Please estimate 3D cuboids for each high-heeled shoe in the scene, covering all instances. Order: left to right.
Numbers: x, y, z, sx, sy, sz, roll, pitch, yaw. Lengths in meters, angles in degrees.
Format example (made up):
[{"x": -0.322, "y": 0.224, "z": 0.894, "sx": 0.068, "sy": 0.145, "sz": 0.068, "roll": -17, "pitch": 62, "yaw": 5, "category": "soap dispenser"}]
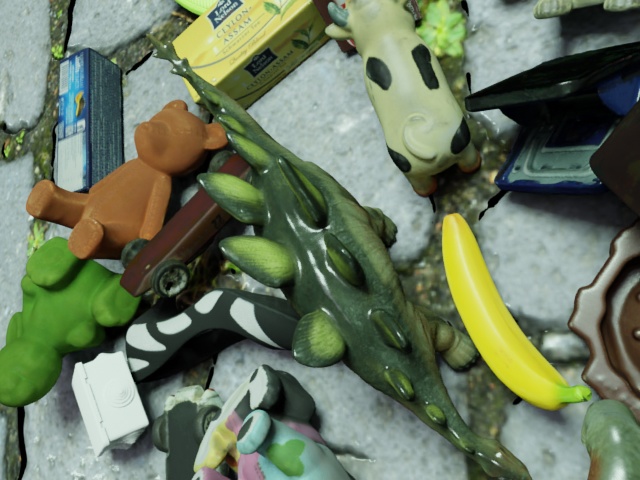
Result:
[{"x": -0.101, "y": 0.116, "z": 0.542, "sx": 0.249, "sy": 0.086, "sz": 0.145, "roll": 17, "pitch": 90, "yaw": 32, "category": "high-heeled shoe"}]

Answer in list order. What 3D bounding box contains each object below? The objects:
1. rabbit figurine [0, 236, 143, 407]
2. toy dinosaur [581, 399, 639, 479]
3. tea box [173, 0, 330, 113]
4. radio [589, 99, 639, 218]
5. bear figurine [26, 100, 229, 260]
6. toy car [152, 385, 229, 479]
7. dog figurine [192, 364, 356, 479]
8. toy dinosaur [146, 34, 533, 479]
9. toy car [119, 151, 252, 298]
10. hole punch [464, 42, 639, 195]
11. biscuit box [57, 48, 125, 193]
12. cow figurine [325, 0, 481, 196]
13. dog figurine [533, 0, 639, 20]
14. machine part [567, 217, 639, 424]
[{"x": -0.308, "y": 0.099, "z": 0.601, "sx": 0.159, "sy": 0.121, "sz": 0.170, "roll": -15, "pitch": 41, "yaw": 53, "category": "rabbit figurine"}, {"x": 0.202, "y": 0.221, "z": 0.274, "sx": 0.131, "sy": 0.192, "sz": 0.404, "roll": -10, "pitch": 99, "yaw": 14, "category": "toy dinosaur"}, {"x": -0.079, "y": -0.227, "z": 0.611, "sx": 0.169, "sy": 0.068, "sz": 0.098, "roll": -38, "pitch": 66, "yaw": 15, "category": "tea box"}, {"x": 0.301, "y": -0.067, "z": 0.327, "sx": 0.230, "sy": 0.073, "sz": 0.131, "roll": -28, "pitch": 67, "yaw": -16, "category": "radio"}, {"x": -0.203, "y": -0.075, "z": 0.600, "sx": 0.120, "sy": 0.132, "sz": 0.196, "roll": 38, "pitch": 95, "yaw": 22, "category": "bear figurine"}, {"x": -0.121, "y": 0.248, "z": 0.534, "sx": 0.074, "sy": 0.056, "sz": 0.201, "roll": -18, "pitch": 70, "yaw": 28, "category": "toy car"}, {"x": 0.000, "y": 0.226, "z": 0.458, "sx": 0.219, "sy": 0.191, "sz": 0.108, "roll": 42, "pitch": 96, "yaw": -7, "category": "dog figurine"}, {"x": -0.001, "y": -0.001, "z": 0.450, "sx": 0.105, "sy": 0.198, "sz": 0.472, "roll": -43, "pitch": 66, "yaw": 8, "category": "toy dinosaur"}, {"x": -0.125, "y": -0.018, "z": 0.565, "sx": 0.089, "sy": 0.053, "sz": 0.202, "roll": 23, "pitch": 67, "yaw": 42, "category": "toy car"}, {"x": 0.195, "y": -0.095, "z": 0.420, "sx": 0.116, "sy": 0.142, "sz": 0.092, "roll": -30, "pitch": 106, "yaw": -20, "category": "hole punch"}, {"x": -0.300, "y": -0.146, "z": 0.705, "sx": 0.059, "sy": 0.062, "sz": 0.202, "roll": -14, "pitch": 73, "yaw": 24, "category": "biscuit box"}, {"x": 0.072, "y": -0.148, "z": 0.486, "sx": 0.085, "sy": 0.127, "sz": 0.195, "roll": -23, "pitch": 72, "yaw": 17, "category": "cow figurine"}, {"x": 0.217, "y": -0.272, "z": 0.388, "sx": 0.121, "sy": 0.172, "sz": 0.190, "roll": -20, "pitch": 112, "yaw": -13, "category": "dog figurine"}, {"x": 0.273, "y": 0.064, "z": 0.380, "sx": 0.180, "sy": 0.056, "sz": 0.179, "roll": -5, "pitch": 78, "yaw": 25, "category": "machine part"}]
